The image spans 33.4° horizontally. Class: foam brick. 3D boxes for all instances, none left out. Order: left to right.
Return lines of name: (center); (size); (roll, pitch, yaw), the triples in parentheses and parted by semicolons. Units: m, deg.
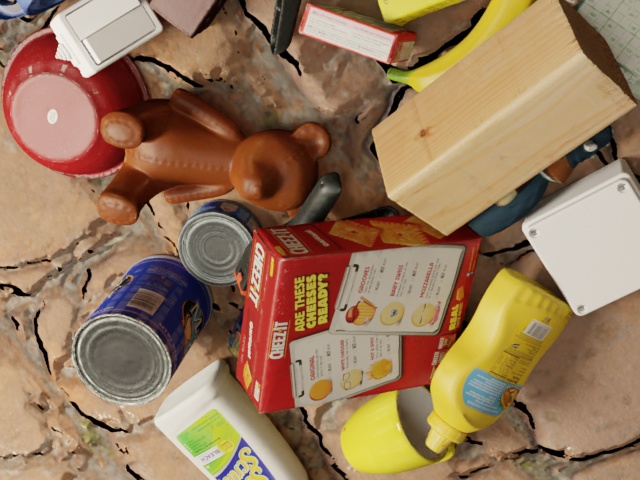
foam brick: (-0.111, -0.234, 0.982); (0.051, 0.053, 0.078); (37, 116, -5)

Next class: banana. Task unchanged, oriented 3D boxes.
banana: (0.145, -0.193, 0.952); (0.069, 0.037, 0.198); (41, 115, -7)

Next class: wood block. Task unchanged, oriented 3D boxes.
wood block: (0.155, -0.107, 0.933); (0.206, 0.091, 0.090); (-36, 134, 28)

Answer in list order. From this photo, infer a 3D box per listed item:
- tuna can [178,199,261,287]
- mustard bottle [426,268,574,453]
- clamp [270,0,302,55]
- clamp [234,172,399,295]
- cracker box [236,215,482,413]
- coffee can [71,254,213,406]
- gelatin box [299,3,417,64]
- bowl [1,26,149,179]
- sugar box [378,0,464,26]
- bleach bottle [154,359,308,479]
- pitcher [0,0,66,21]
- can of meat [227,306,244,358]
tuna can: (-0.102, 0.004, 1.094); (0.086, 0.033, 0.086); (5, 114, 10)
mustard bottle: (0.161, 0.125, 1.034); (0.096, 0.058, 0.192); (25, 101, -42)
clamp: (-0.036, -0.260, 0.900); (0.164, 0.036, 0.210); (21, 129, -36)
clamp: (-0.007, 0.001, 1.038); (0.120, 0.039, 0.172); (23, 132, -41)
cracker box: (0.035, 0.064, 1.011); (0.213, 0.072, 0.164); (-5, 119, -27)
coffee can: (-0.178, 0.089, 1.089); (0.103, 0.140, 0.103); (5, 114, 10)
gelatin box: (0.034, -0.184, 0.952); (0.089, 0.073, 0.030); (21, 107, 13)
bowl: (-0.253, -0.128, 1.059); (0.162, 0.055, 0.162); (5, 113, 11)
sugar box: (0.127, -0.255, 0.903); (0.176, 0.048, 0.093); (-17, 90, 27)
bleach bottle: (-0.063, 0.253, 1.180); (0.103, 0.068, 0.250); (-37, 104, 24)
pitcher: (-0.286, -0.324, 0.944); (0.149, 0.145, 0.243); (-40, 98, -18)
can of meat: (-0.037, 0.092, 1.106); (0.102, 0.057, 0.084); (26, 119, 1)
